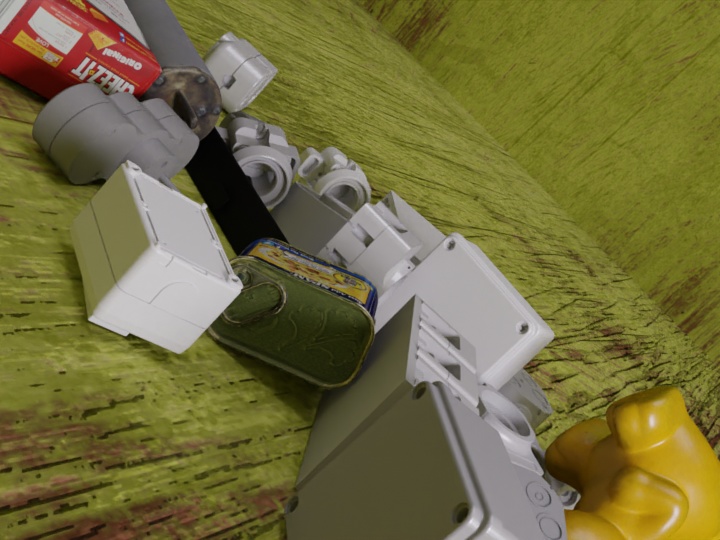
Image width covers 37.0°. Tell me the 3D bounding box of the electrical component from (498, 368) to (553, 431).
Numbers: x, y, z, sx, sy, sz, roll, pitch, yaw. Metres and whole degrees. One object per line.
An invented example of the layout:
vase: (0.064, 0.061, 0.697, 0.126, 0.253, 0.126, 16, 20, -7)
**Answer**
electrical component: (0.117, 0.109, 0.897, 0.080, 0.051, 0.080, 40, 15, -13)

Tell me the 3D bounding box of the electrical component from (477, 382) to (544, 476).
electrical component: (0.086, 0.121, 0.767, 0.050, 0.055, 0.089, 28, 21, -33)

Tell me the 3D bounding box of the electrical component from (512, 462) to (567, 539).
electrical component: (0.081, 0.155, 0.643, 0.080, 0.051, 0.080, 22, 38, -19)

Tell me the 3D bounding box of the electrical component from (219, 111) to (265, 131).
electrical component: (-0.095, -0.115, 0.971, 0.040, 0.040, 0.078, 52, 17, 27)

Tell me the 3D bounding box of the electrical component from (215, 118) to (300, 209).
electrical component: (-0.086, -0.084, 0.872, 0.078, 0.058, 0.057, 13, 31, -21)

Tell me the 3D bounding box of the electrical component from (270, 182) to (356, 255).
electrical component: (-0.031, -0.027, 0.903, 0.099, 0.064, 0.099, 34, 5, -3)

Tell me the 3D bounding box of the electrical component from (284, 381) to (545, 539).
electrical component: (0.023, 0.125, 0.502, 0.056, 0.109, 0.108, 40, 15, -25)

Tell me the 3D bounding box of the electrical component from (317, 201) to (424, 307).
electrical component: (0.000, 0.000, 0.812, 0.055, 0.089, 0.050, 46, 15, 7)

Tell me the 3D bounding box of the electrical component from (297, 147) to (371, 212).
electrical component: (-0.022, -0.077, 1.024, 0.078, 0.058, 0.057, 35, 15, -30)

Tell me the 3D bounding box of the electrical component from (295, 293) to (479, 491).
electrical component: (0.023, 0.086, 0.640, 0.062, 0.089, 0.150, 42, 15, -7)

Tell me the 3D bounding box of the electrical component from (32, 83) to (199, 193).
electrical component: (-0.146, -0.074, 0.705, 0.073, 0.052, 0.138, 47, 15, 11)

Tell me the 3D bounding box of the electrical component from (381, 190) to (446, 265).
electrical component: (0.045, 0.000, 0.981, 0.089, 0.061, 0.150, 39, 16, -18)

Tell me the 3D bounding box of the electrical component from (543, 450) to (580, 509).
electrical component: (0.161, 0.169, 0.881, 0.035, 0.035, 0.061, 38, 14, -22)

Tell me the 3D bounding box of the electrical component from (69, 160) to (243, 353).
electrical component: (-0.117, -0.008, 0.588, 0.062, 0.061, 0.096, 30, 20, -41)

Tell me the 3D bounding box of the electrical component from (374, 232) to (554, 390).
electrical component: (0.077, 0.046, 0.851, 0.108, 0.109, 0.056, 51, 14, 24)

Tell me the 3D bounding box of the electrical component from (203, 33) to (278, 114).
electrical component: (-0.128, -0.199, 1.086, 0.059, 0.053, 0.095, 42, 15, -6)

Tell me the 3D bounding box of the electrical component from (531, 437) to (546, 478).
electrical component: (0.124, 0.146, 0.838, 0.040, 0.040, 0.046, 44, 10, 0)
